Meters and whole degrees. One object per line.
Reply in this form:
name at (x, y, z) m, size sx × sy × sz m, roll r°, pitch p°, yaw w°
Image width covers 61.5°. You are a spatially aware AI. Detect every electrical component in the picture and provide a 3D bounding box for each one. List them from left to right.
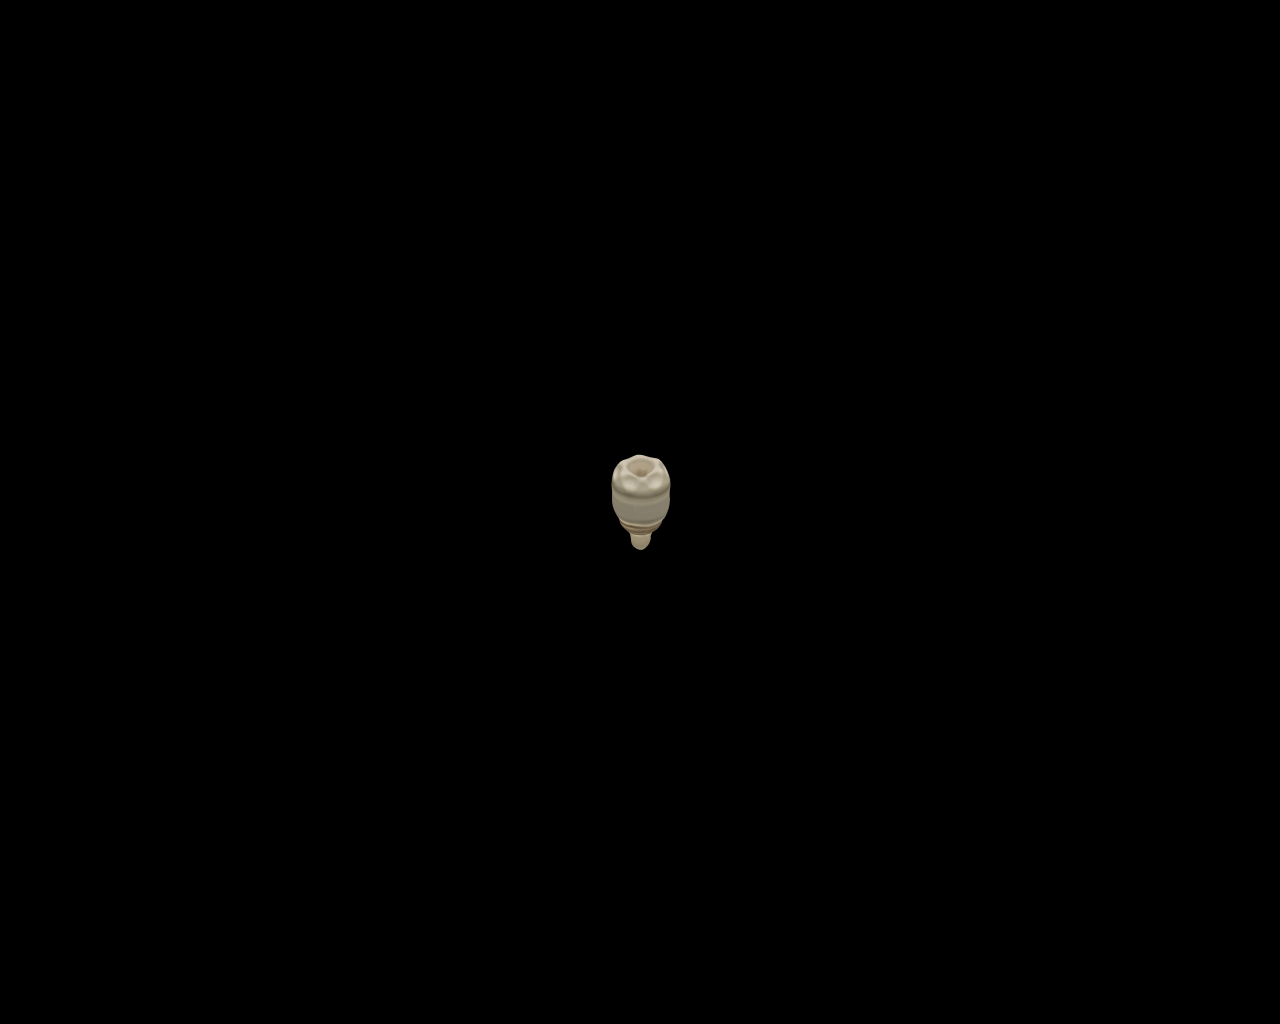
electrical component at (0.001, -0.003, 0.650) m, size 0.035 × 0.061 × 0.035 m, roll 0°, pitch 34°, yaw 0°
